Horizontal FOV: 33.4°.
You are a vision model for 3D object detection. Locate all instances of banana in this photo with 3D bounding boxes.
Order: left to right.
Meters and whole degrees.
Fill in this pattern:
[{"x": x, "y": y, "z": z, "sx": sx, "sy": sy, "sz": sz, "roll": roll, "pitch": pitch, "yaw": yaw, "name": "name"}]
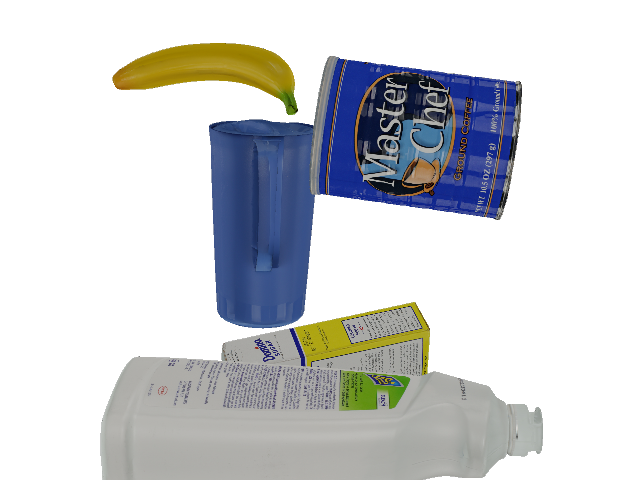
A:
[{"x": -0.105, "y": -0.165, "z": 1.039, "sx": 0.198, "sy": 0.037, "sz": 0.069, "roll": 9, "pitch": 45, "yaw": 19, "name": "banana"}]

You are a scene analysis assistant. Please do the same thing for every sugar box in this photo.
[{"x": 0.005, "y": 0.115, "z": 0.927, "sx": 0.176, "sy": 0.093, "sz": 0.048, "roll": -9, "pitch": 38, "yaw": -10, "name": "sugar box"}]

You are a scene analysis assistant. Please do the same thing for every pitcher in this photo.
[{"x": -0.069, "y": -0.020, "z": 1.276, "sx": 0.145, "sy": 0.243, "sz": 0.148, "roll": 12, "pitch": 17, "yaw": 37, "name": "pitcher"}]

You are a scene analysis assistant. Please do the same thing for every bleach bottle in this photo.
[{"x": 0.005, "y": 0.113, "z": 0.631, "sx": 0.251, "sy": 0.068, "sz": 0.102, "roll": 1, "pitch": 20, "yaw": 2, "name": "bleach bottle"}]

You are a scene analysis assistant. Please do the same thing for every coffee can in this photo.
[{"x": 0.068, "y": -0.075, "z": 0.782, "sx": 0.140, "sy": 0.103, "sz": 0.103, "roll": 8, "pitch": 1, "yaw": 4, "name": "coffee can"}]
